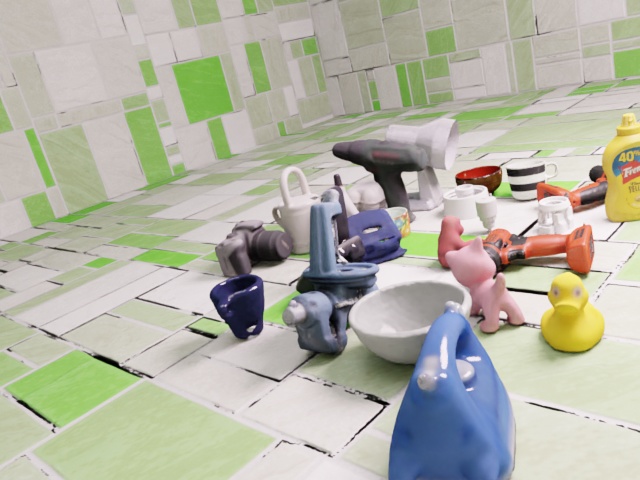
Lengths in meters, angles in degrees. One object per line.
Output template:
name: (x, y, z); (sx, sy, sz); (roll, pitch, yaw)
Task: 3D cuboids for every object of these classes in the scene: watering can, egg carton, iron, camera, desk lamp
watering can: (-0.038, -0.075, 1.311); (0.172, 0.194, 0.101); (-9, 18, 14)
egg carton: (0.133, -0.118, 1.520); (0.107, 0.069, 0.151); (-3, 20, 30)
iron: (0.138, 0.140, 0.606); (0.118, 0.141, 0.259); (-7, 19, 22)
camera: (-0.142, 0.010, 1.284); (0.136, 0.101, 0.143); (-1, 22, 35)
desk lamp: (0.247, -0.185, 1.401); (0.202, 0.214, 0.118); (-3, 21, 30)

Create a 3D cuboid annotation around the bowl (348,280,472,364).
bowl: (0.126, 0.121, 0.784); (0.167, 0.075, 0.167); (-13, 18, 4)

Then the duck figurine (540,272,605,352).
duck figurine: (0.321, 0.082, 0.737); (0.077, 0.086, 0.105); (-4, 20, 29)

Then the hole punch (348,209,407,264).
hole punch: (0.109, -0.007, 1.163); (0.109, 0.091, 0.101); (-17, 18, -9)

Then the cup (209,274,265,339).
cup: (-0.132, 0.121, 0.947); (0.091, 0.095, 0.118); (-9, 18, 16)

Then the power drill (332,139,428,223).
power drill: (0.146, -0.138, 1.343); (0.228, 0.209, 0.076); (-3, 21, 31)

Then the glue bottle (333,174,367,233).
glue bottle: (0.052, -0.058, 1.228); (0.078, 0.173, 0.037); (-13, 18, 4)

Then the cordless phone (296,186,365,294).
cordless phone: (0.010, 0.004, 1.049); (0.093, 0.185, 0.148); (2, 23, 40)

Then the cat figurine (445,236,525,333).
cat figurine: (0.234, 0.056, 0.832); (0.067, 0.118, 0.127); (-17, 18, -9)

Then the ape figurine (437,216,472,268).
ape figurine: (0.243, 0.000, 1.039); (0.076, 0.092, 0.077); (-19, 18, -16)

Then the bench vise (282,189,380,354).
bench vise: (0.019, 0.046, 0.856); (0.121, 0.220, 0.208); (-8, 19, 19)
